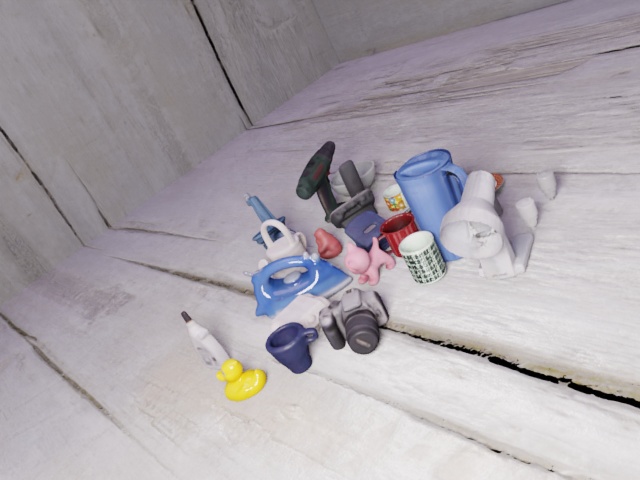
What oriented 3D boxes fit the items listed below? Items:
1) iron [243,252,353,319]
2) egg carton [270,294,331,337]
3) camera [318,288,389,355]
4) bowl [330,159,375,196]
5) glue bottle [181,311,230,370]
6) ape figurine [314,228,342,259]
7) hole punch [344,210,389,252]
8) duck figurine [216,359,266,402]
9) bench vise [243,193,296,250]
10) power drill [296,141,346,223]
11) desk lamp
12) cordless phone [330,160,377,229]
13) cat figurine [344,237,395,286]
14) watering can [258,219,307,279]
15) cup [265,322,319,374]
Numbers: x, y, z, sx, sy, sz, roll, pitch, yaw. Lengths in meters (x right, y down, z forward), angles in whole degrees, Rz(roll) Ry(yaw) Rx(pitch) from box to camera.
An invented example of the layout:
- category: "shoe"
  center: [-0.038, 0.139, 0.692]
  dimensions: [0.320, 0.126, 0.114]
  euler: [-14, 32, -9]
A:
- category: "iron"
  center: [-0.062, 0.094, 1.445]
  dimensions: [0.258, 0.142, 0.118]
  euler: [-23, 25, 12]
- category: "egg carton"
  center: [-0.042, 0.188, 1.329]
  dimensions: [0.150, 0.069, 0.107]
  euler: [-42, 28, -27]
- category: "camera"
  center: [0.067, 0.175, 1.202]
  dimensions: [0.143, 0.101, 0.136]
  euler: [-24, 25, 11]
- category: "bowl"
  center: [0.117, -0.193, 1.895]
  dimensions: [0.167, 0.075, 0.167]
  euler: [-23, 25, 12]
- category: "glue bottle"
  center: [-0.279, 0.236, 1.361]
  dimensions: [0.077, 0.173, 0.037]
  euler: [-5, 33, 41]
- category: "ape figurine"
  center: [0.015, 0.006, 1.596]
  dimensions: [0.075, 0.092, 0.078]
  euler: [-2, 35, 44]
- category: "hole punch"
  center: [0.137, -0.019, 1.517]
  dimensions: [0.109, 0.091, 0.100]
  euler: [-38, 26, -20]
- category: "duck figurine"
  center: [-0.176, 0.295, 1.244]
  dimensions: [0.104, 0.086, 0.077]
  euler: [-20, 26, 18]
- category: "bench vise"
  center: [-0.136, -0.050, 1.709]
  dimensions: [0.206, 0.220, 0.122]
  euler: [-4, 34, 43]
- category: "power drill"
  center: [0.020, -0.171, 1.792]
  dimensions: [0.075, 0.209, 0.230]
  euler: [-6, 33, 40]
- category: "desk lamp"
  center: [0.336, -0.020, 1.161]
  dimensions: [0.117, 0.214, 0.203]
  euler: [-9, 31, 36]
- category: "cordless phone"
  center: [0.076, -0.133, 1.687]
  dimensions: [0.148, 0.185, 0.094]
  euler: [-35, 25, -14]
- category: "cat figurine"
  center: [0.109, 0.046, 1.388]
  dimensions: [0.128, 0.118, 0.067]
  euler: [-43, 28, -29]
- category: "watering can"
  center: [-0.096, 0.033, 1.537]
  dimensions: [0.100, 0.194, 0.173]
  euler: [-18, 27, 22]
- category: "cup"
  center: [-0.044, 0.233, 1.216]
  dimensions: [0.117, 0.095, 0.091]
  euler: [-20, 26, 17]
